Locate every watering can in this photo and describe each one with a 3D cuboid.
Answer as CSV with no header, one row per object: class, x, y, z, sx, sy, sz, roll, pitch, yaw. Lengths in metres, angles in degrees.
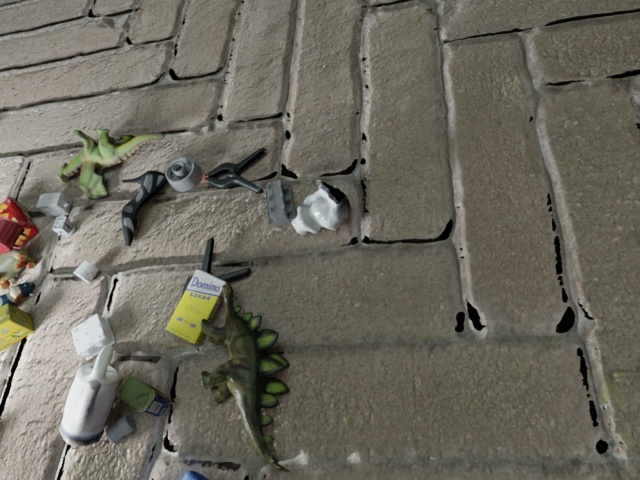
watering can,-0.537,0.372,1.203,0.104,0.347,0.225,17,86,-16

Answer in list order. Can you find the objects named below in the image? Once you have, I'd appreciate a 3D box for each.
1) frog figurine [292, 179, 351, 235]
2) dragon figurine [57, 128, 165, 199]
frog figurine,0.004,-0.072,1.425,0.139,0.123,0.157,43,114,23
dragon figurine,-0.724,-0.254,1.741,0.410,0.121,0.245,2,78,19
